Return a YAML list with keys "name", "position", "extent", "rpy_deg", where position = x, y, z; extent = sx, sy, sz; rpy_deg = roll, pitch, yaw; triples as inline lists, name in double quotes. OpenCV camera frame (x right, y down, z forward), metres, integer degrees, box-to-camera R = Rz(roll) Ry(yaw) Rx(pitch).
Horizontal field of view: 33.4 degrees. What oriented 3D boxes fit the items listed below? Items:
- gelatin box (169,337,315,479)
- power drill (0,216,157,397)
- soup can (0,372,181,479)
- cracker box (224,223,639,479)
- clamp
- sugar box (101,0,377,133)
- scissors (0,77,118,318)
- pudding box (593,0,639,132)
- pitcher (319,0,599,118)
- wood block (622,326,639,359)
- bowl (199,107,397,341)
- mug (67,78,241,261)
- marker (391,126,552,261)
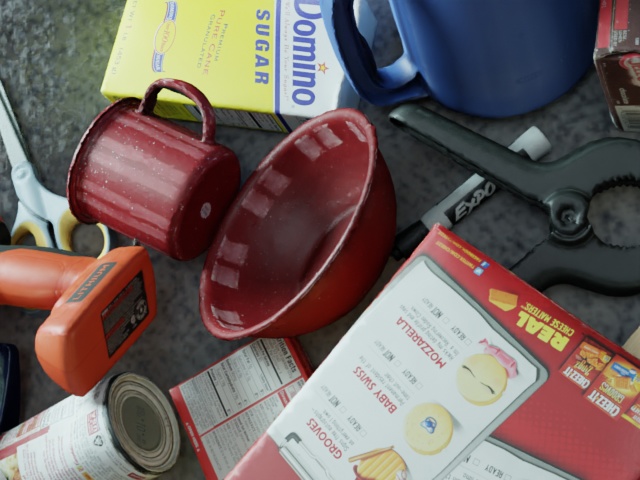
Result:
- name: "gelatin box"
  position: [-0.040, 0.106, 0.670]
  extent: [0.089, 0.030, 0.073]
  rpy_deg: [-31, 65, 7]
- name: "power drill"
  position: [-0.212, 0.041, 0.667]
  extent: [0.188, 0.057, 0.184]
  rpy_deg: [12, 37, 20]
- name: "soup can"
  position: [-0.146, 0.131, 0.663]
  extent: [0.102, 0.068, 0.068]
  rpy_deg: [-28, 66, 23]
- name: "cracker box"
  position: [0.061, 0.124, 0.547]
  extent: [0.164, 0.072, 0.213]
  rpy_deg: [36, 83, 26]
- name: "clamp"
  position: [0.141, -0.020, 0.638]
  extent: [0.210, 0.036, 0.164]
  rpy_deg: [-13, 83, 9]
- name: "sugar box"
  position: [-0.056, -0.127, 0.740]
  extent: [0.176, 0.048, 0.093]
  rpy_deg: [7, 76, 21]
- name: "scissors"
  position: [-0.196, -0.044, 0.774]
  extent: [0.096, 0.016, 0.202]
  rpy_deg: [-13, 71, 15]
- name: "pudding box"
  position: [0.188, -0.123, 0.623]
  extent: [0.039, 0.113, 0.090]
  rpy_deg: [3, 74, 22]
- name: "pitcher"
  position: [0.078, -0.177, 0.604]
  extent: [0.145, 0.242, 0.149]
  rpy_deg: [11, 71, 23]
- name: "wood block"
  position: [0.264, 0.015, 0.557]
  extent: [0.090, 0.091, 0.206]
  rpy_deg: [41, 88, 4]
- name: "bowl"
  position: [-0.004, 0.001, 0.654]
  extent: [0.162, 0.055, 0.162]
  rpy_deg: [-39, 32, 29]
- name: "mug"
  position: [-0.102, -0.048, 0.702]
  extent: [0.081, 0.093, 0.117]
  rpy_deg: [25, 107, 18]
- name: "marker"
  position: [0.093, -0.027, 0.675]
  extent: [0.121, 0.020, 0.020]
  rpy_deg: [-39, 66, 3]
